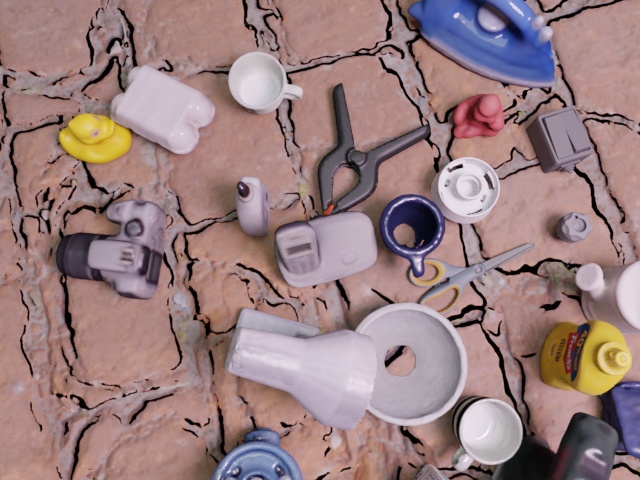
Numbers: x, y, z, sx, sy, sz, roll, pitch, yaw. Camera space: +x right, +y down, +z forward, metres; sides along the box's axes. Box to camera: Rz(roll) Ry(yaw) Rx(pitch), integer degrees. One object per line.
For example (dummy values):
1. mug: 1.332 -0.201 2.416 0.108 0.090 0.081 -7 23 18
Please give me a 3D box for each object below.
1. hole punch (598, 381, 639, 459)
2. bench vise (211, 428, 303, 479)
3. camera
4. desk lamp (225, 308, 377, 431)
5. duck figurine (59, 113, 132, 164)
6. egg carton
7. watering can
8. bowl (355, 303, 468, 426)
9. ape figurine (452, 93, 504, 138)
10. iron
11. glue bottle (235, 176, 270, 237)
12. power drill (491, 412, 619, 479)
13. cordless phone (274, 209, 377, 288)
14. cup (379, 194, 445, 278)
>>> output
1. hole punch: 0.452 0.247 0.789 0.108 0.091 0.101 1 80 1
2. bench vise: -0.069 0.353 0.712 0.121 0.220 0.207 -20 80 -2
3. camera: -0.306 0.009 0.833 0.136 0.101 0.143 6 80 2
4. desk lamp: -0.035 0.160 0.747 0.203 0.213 0.118 15 81 3
5. duck figurine: -0.350 -0.163 0.871 0.104 0.086 0.077 -3 80 0
6. egg carton: -0.242 -0.201 0.885 0.150 0.069 0.107 27 82 5
7. watering can: 0.431 0.077 0.766 0.173 0.194 0.101 -5 80 0
8. bowl: 0.119 0.174 0.814 0.167 0.075 0.167 0 80 1
9. ape figurine: 0.246 -0.193 0.866 0.077 0.092 0.076 36 83 6
10. iron: 0.268 -0.333 0.865 0.258 0.141 0.119 34 82 6
11. glue bottle: -0.098 -0.055 0.805 0.037 0.173 0.078 3 80 2
12. power drill: 0.284 0.324 0.719 0.075 0.208 0.230 28 82 6
13. cordless phone: 0.007 0.003 0.788 0.147 0.185 0.094 -18 80 -2
14. cup: 0.131 0.000 0.833 0.091 0.095 0.118 -8 80 0
